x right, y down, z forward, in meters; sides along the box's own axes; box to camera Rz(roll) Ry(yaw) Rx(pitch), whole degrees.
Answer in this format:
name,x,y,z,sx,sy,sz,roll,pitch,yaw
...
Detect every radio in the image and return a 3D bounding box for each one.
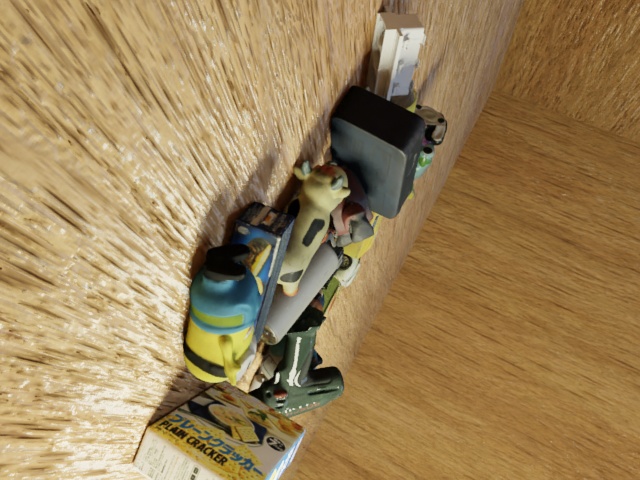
name,x,y,z,sx,sy,sz,roll,pitch,yaw
radio,0.090,-0.131,0.874,0.073,0.131,0.229,-58,165,-19

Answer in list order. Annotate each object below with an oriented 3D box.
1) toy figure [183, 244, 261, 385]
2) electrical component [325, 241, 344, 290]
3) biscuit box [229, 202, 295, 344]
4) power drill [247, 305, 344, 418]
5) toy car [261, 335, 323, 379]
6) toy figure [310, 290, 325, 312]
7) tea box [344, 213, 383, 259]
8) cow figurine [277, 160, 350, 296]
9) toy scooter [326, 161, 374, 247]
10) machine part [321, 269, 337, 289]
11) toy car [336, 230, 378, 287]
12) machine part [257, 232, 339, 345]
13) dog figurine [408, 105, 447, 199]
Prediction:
name,x,y,z,sx,sy,sz,roll,pitch,yaw
toy figure,-0.115,0.088,0.623,0.082,0.089,0.180,-48,150,-49
electrical component,0.021,0.033,1.091,0.119,0.048,0.074,-56,164,-26
biscuit box,-0.090,0.056,0.683,0.063,0.059,0.202,-60,169,-60
power drill,-0.068,0.217,0.903,0.086,0.232,0.207,-138,-134,-64
toy car,-0.065,0.229,1.037,0.103,0.109,0.161,-39,170,-16
toy figure,-0.023,0.132,1.027,0.154,0.058,0.064,-75,176,-74
tea box,0.096,-0.054,1.168,0.098,0.068,0.169,-37,151,-62
cow figurine,-0.024,-0.028,0.756,0.195,0.085,0.127,-59,171,-19
toy scooter,0.037,-0.060,0.885,0.075,0.135,0.184,-25,180,-5
machine part,-0.015,0.071,0.971,0.084,0.039,0.139,-55,-170,-17
toy car,0.092,0.019,1.303,0.201,0.056,0.073,-60,166,-16
machine part,-0.046,0.073,0.826,0.243,0.079,0.079,-50,161,-29
dog figurine,0.217,-0.192,1.301,0.191,0.109,0.219,-60,170,-29
